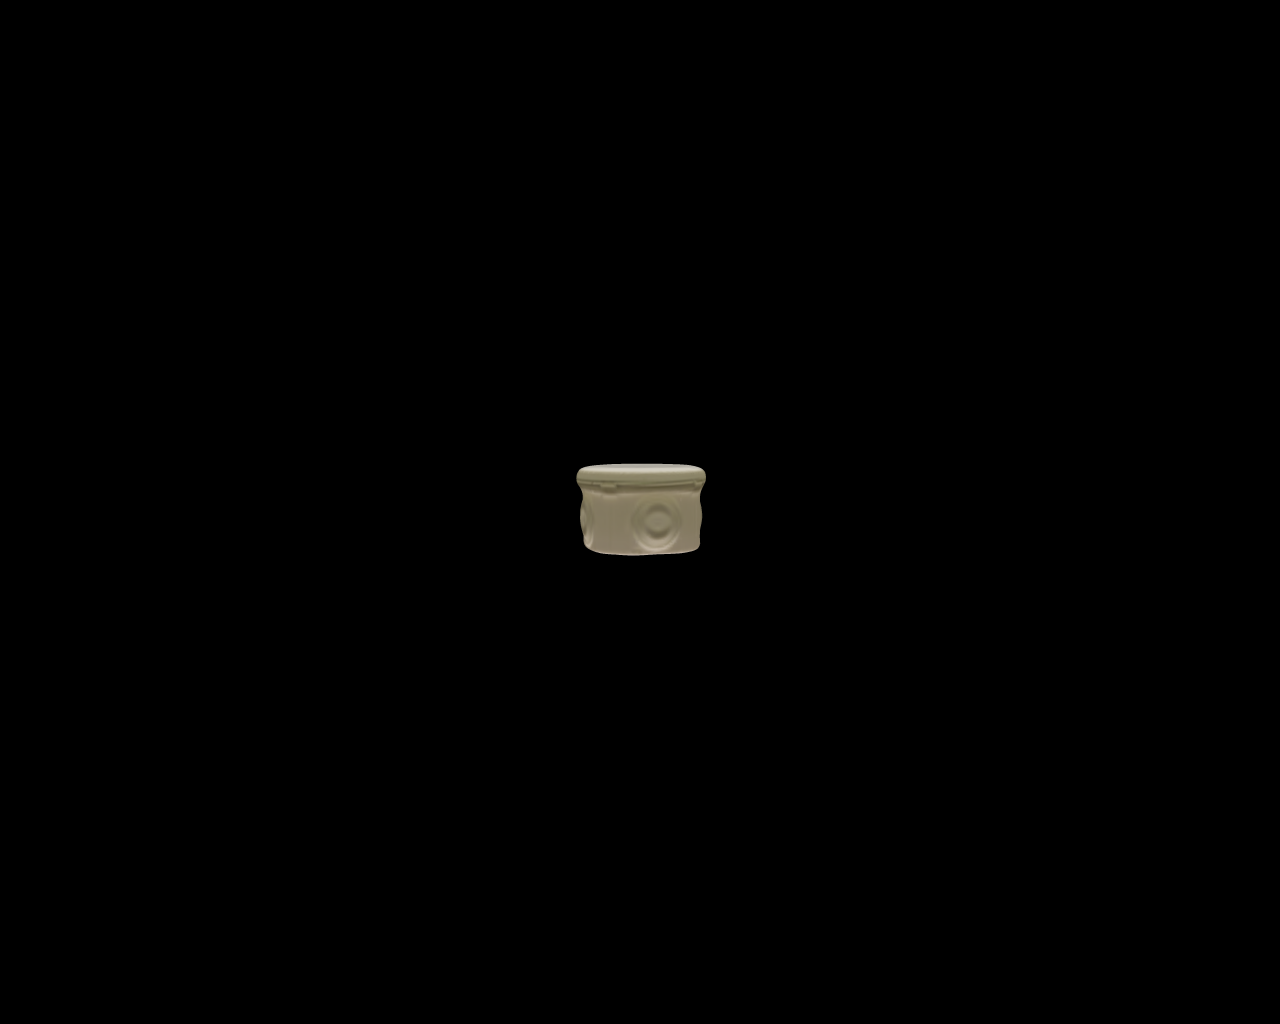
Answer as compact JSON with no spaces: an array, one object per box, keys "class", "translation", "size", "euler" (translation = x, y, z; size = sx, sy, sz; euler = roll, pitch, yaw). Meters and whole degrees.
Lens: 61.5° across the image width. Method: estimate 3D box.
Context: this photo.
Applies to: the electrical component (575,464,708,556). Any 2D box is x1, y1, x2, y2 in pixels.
[{"class":"electrical component","translation":[0.001,-0.003,0.650],"size":[0.080,0.051,0.080],"euler":[0,5,0]}]
